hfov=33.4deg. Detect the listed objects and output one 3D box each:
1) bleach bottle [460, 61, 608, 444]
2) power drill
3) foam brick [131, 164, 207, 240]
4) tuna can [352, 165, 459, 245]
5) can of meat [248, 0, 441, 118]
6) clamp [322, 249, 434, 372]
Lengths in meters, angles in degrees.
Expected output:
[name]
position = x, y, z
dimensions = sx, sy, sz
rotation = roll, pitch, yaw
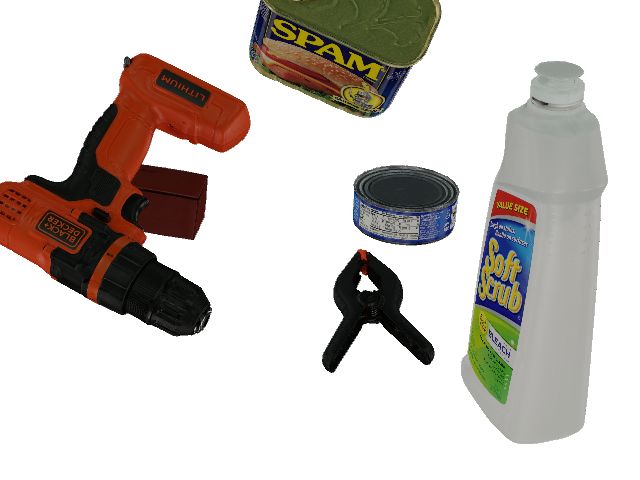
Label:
[bleach bottle]
position = 0.139, 0.005, 0.687
dimensions = 0.068, 0.251, 0.103
rotation = -9, 31, -13
[power drill]
position = -0.129, -0.037, 0.789
dimensions = 0.184, 0.187, 0.057
rotation = 28, -27, 6
[foam brick]
position = -0.159, -0.040, 1.097
dimensions = 0.078, 0.051, 0.053
rotation = 10, 31, 3
[tuna can]
position = 0.069, -0.029, 0.872
dimensions = 0.086, 0.034, 0.086
rotation = 2, 28, -1
[can of meat]
position = 0.010, -0.123, 0.633
dimensions = 0.102, 0.057, 0.084
rotation = 24, -20, -2
[clamp]
position = 0.066, 0.080, 1.194
dimensions = 0.120, 0.171, 0.039
rotation = 6, -43, -1
